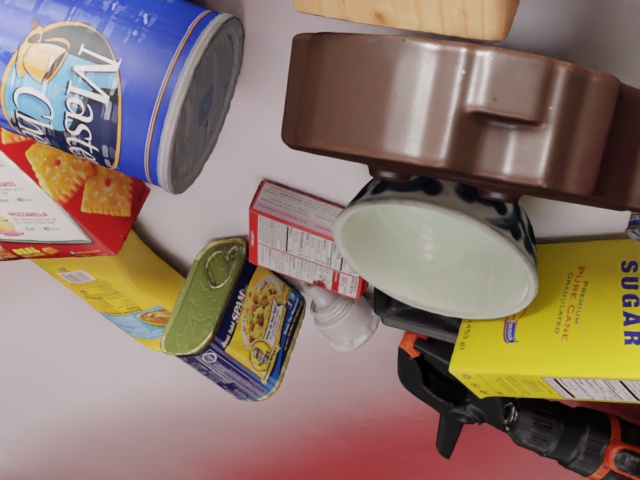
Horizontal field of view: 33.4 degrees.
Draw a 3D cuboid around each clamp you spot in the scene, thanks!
[{"bbox_3d":[0.118,0.133,0.874,0.165,0.036,0.209,-10,136,46],"label":"clamp"}]

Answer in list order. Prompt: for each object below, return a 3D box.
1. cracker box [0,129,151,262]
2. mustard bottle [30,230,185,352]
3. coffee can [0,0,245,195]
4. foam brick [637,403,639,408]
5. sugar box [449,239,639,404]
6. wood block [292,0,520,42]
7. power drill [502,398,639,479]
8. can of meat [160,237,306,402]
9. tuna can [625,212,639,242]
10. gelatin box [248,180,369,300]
[{"bbox_3d":[-0.250,-0.072,0.757,0.164,0.072,0.213,-3,141,37],"label":"cracker box"},{"bbox_3d":[-0.155,0.043,0.899,0.096,0.058,0.191,-9,139,37],"label":"mustard bottle"},{"bbox_3d":[-0.125,-0.096,0.588,0.140,0.102,0.103,20,152,6],"label":"coffee can"},{"bbox_3d":[0.239,0.091,0.695,0.051,0.053,0.078,1,144,35],"label":"foam brick"},{"bbox_3d":[0.168,0.047,0.626,0.177,0.093,0.048,-7,145,43],"label":"sugar box"},{"bbox_3d":[0.029,-0.174,0.351,0.090,0.090,0.206,13,150,18],"label":"wood block"},{"bbox_3d":[0.236,0.164,0.746,0.184,0.057,0.188,19,-179,-11],"label":"power drill"},{"bbox_3d":[-0.063,0.063,0.821,0.058,0.102,0.083,-9,141,43],"label":"can of meat"},{"bbox_3d":[0.200,-0.010,0.534,0.086,0.034,0.086,15,177,1],"label":"tuna can"},{"bbox_3d":[-0.005,0.001,0.744,0.089,0.030,0.073,19,151,8],"label":"gelatin box"}]
